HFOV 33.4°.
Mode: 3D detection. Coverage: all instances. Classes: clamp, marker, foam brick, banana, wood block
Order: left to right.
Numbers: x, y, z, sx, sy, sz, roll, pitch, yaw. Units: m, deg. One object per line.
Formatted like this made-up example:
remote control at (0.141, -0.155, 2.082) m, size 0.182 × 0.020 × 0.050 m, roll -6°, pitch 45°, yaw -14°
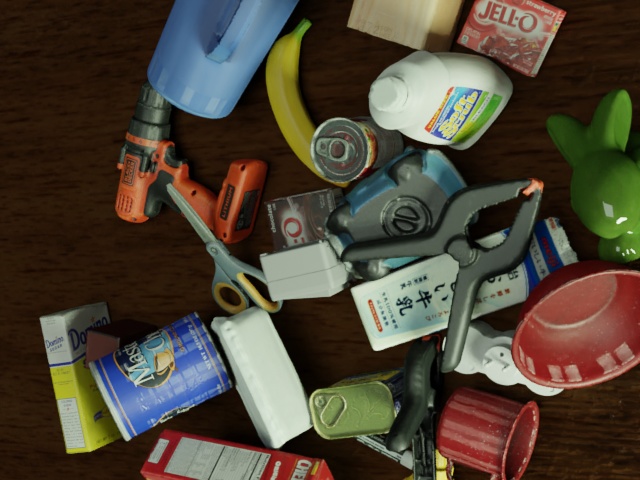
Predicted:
foam brick at (-0.250, 0.134, 1.342) m, size 0.051 × 0.078 × 0.053 m, roll 10°, pitch 100°, yaw 27°
banana at (-0.020, -0.148, 1.210) m, size 0.070 × 0.037 × 0.198 m, roll -16°, pitch 89°, yaw 29°
marker at (0.058, 0.229, 1.230) m, size 0.121 × 0.020 × 0.020 m, roll 25°, pitch 107°, yaw 22°
clamp at (0.110, 0.184, 1.146) m, size 0.039 × 0.171 × 0.120 m, roll 2°, pitch 136°, yaw 20°
wood block at (0.110, -0.304, 1.093) m, size 0.090 × 0.090 × 0.206 m, roll 22°, pitch 106°, yaw 22°
clamp at (0.145, 0.021, 1.059) m, size 0.210 × 0.036 × 0.164 m, roll -37°, pitch 88°, yaw 17°

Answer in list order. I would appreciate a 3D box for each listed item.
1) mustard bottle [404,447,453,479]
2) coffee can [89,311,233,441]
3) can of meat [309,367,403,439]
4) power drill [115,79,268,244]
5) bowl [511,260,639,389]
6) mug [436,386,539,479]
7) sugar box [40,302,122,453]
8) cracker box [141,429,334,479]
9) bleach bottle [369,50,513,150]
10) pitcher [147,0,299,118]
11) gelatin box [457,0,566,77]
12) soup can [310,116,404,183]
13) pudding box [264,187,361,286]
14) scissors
mustard bottle at (0.119, 0.321, 1.189) m, size 0.096 × 0.058 × 0.192 m, roll 11°, pitch 102°, yaw 24°
coffee can at (-0.188, 0.160, 1.264) m, size 0.140 × 0.103 × 0.103 m, roll -26°, pitch 83°, yaw -11°
can of meat at (0.052, 0.180, 1.190) m, size 0.102 × 0.083 × 0.057 m, roll -12°, pitch 91°, yaw 27°
power drill at (-0.156, -0.088, 1.278) m, size 0.188 × 0.057 × 0.184 m, roll 22°, pitch 110°, yaw 26°
bowl at (0.256, 0.072, 1.040) m, size 0.162 × 0.161 × 0.055 m, roll -45°, pitch 36°, yaw 24°
mug at (0.171, 0.214, 1.125) m, size 0.082 × 0.093 × 0.117 m, roll 15°, pitch 73°, yaw 30°
sugar box at (-0.296, 0.173, 1.362) m, size 0.048 × 0.093 × 0.176 m, roll -8°, pitch 94°, yaw 27°
cracker box at (-0.078, 0.302, 1.237) m, size 0.214 × 0.072 × 0.164 m, roll 5°, pitch 140°, yaw 26°
bleach bottle at (0.106, -0.133, 1.027) m, size 0.068 × 0.250 × 0.103 m, roll 46°, pitch 114°, yaw 15°
pitcher at (-0.097, -0.255, 1.175) m, size 0.145 × 0.149 × 0.243 m, roll 42°, pitch 117°, yaw 22°
gelatin box at (0.195, -0.219, 1.094) m, size 0.089 × 0.030 × 0.073 m, roll 30°, pitch 109°, yaw 20°
soup can at (0.042, -0.099, 1.148) m, size 0.069 × 0.102 × 0.068 m, roll 4°, pitch 99°, yaw 26°
pudding box at (-0.008, 0.001, 1.222) m, size 0.090 × 0.039 × 0.113 m, roll -9°, pitch 93°, yaw 28°
scissors at (-0.128, 0.021, 1.251) m, size 0.201 × 0.016 × 0.096 m, roll 43°, pitch 133°, yaw -15°
